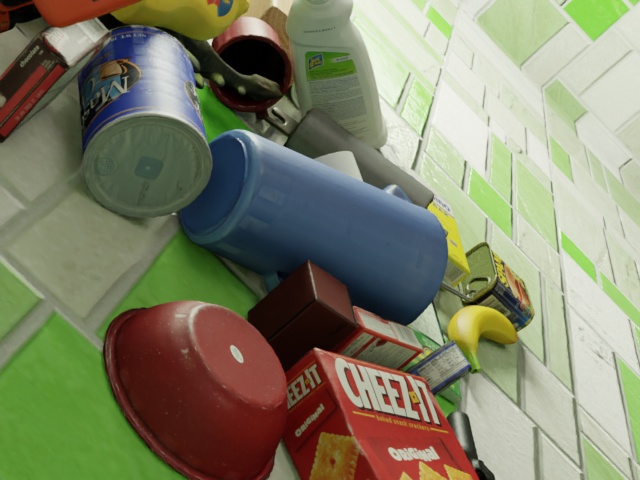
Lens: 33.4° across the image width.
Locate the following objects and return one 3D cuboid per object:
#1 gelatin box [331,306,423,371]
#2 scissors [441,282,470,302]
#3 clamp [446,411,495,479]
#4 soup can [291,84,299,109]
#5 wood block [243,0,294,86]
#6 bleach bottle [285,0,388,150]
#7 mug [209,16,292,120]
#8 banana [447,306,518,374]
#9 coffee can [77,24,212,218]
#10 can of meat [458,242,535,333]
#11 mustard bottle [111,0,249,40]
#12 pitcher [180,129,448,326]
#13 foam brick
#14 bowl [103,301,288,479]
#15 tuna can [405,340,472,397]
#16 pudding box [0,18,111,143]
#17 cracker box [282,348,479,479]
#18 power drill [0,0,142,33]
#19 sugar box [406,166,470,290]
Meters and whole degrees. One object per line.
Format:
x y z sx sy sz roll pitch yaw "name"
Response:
0.036 0.100 0.944 0.089 0.073 0.030 24 31 -44 "gelatin box"
0.093 0.018 1.231 0.201 0.016 0.096 26 14 -46 "scissors"
0.148 0.229 0.985 0.120 0.039 0.171 45 19 5 "clamp"
-0.002 -0.211 1.400 0.068 0.069 0.102 41 23 -16 "soup can"
-0.056 -0.283 1.389 0.090 0.091 0.206 38 24 -23 "wood block"
0.019 -0.199 1.213 0.251 0.102 0.068 80 -2 -54 "bleach bottle"
-0.079 -0.194 1.219 0.081 0.093 0.117 -104 176 -58 "mug"
0.189 0.110 1.267 0.197 0.037 0.069 -15 83 -64 "banana"
-0.150 -0.101 0.897 0.102 0.103 0.140 32 27 -35 "coffee can"
0.226 0.065 1.378 0.084 0.057 0.102 42 23 -22 "can of meat"
-0.128 -0.235 0.992 0.191 0.058 0.096 -1 64 -59 "mustard bottle"
-0.006 0.001 0.981 0.242 0.145 0.149 24 20 -38 "pitcher"
-0.016 0.068 0.898 0.053 0.078 0.051 35 24 -33 "foam brick"
-0.075 0.098 0.767 0.162 0.055 0.162 39 24 -21 "bowl"
0.099 0.131 0.993 0.034 0.086 0.086 55 23 11 "tuna can"
-0.218 -0.133 0.842 0.039 0.090 0.113 45 22 -11 "pudding box"
0.065 0.197 0.838 0.164 0.072 0.214 22 33 -48 "cracker box"
-0.208 -0.185 0.778 0.188 0.184 0.057 13 -52 54 "power drill"
0.136 -0.018 1.362 0.093 0.048 0.176 38 25 -23 "sugar box"
